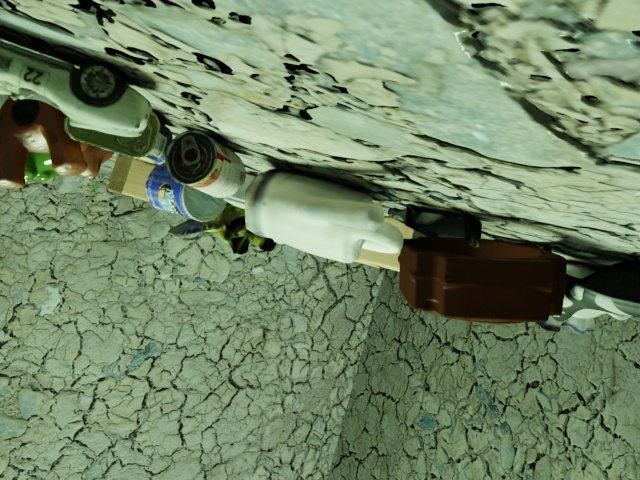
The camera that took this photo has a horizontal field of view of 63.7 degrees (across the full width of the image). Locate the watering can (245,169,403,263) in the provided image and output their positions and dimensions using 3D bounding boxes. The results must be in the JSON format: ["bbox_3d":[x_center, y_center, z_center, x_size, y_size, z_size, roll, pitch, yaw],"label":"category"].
[{"bbox_3d":[0.002,-0.034,0.681,0.225,0.104,0.345,17,176,11],"label":"watering can"}]

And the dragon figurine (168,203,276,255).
[{"bbox_3d":[-0.230,-0.062,1.198,0.244,0.121,0.411,21,-166,38],"label":"dragon figurine"}]

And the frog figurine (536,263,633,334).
[{"bbox_3d":[0.434,0.078,0.817,0.137,0.126,0.156,25,140,-7],"label":"frog figurine"}]
